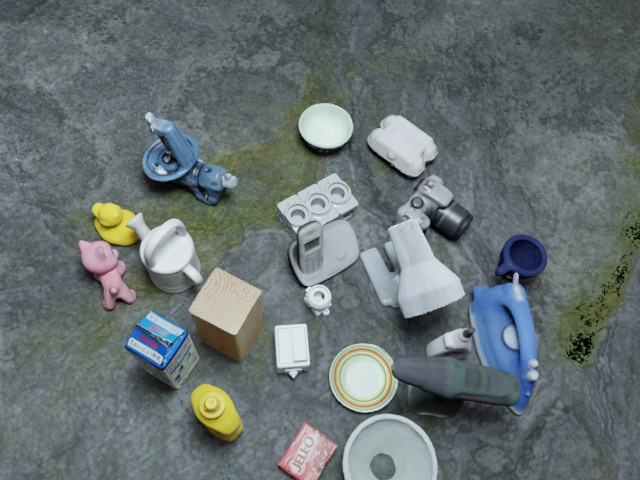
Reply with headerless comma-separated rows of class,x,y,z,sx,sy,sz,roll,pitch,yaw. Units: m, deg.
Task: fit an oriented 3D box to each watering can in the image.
watering can,-0.292,0.020,1.075,0.173,0.194,0.101,19,65,3

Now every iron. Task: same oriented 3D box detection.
iron,0.375,0.194,1.094,0.119,0.141,0.258,-4,67,-7

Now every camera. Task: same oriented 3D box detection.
camera,0.247,-0.055,1.214,0.136,0.101,0.143,36,68,10

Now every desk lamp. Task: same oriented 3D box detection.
desk lamp,0.169,0.063,1.092,0.118,0.213,0.203,-21,69,-14

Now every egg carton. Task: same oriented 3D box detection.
egg carton,0.185,-0.212,1.295,0.150,0.069,0.107,38,68,11

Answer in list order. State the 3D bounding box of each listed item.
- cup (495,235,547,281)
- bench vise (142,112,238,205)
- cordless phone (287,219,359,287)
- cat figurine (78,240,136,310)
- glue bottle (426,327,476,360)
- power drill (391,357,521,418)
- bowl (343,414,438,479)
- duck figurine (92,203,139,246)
cup,0.398,0.054,1.184,0.118,0.095,0.091,-29,72,-17
bench vise,-0.265,-0.173,1.149,0.207,0.220,0.121,5,65,-3
cordless phone,0.010,0.004,1.117,0.148,0.185,0.094,-30,72,-17
cat figurine,-0.407,0.057,1.088,0.067,0.118,0.127,-24,70,-15
glue bottle,0.254,0.190,1.066,0.078,0.173,0.037,-5,66,-8
power drill,0.220,0.260,1.012,0.229,0.208,0.075,7,65,-3
bowl,0.118,0.398,1.013,0.167,0.075,0.167,2,66,-5
duck figurine,-0.409,-0.039,1.148,0.104,0.086,0.077,27,66,7
